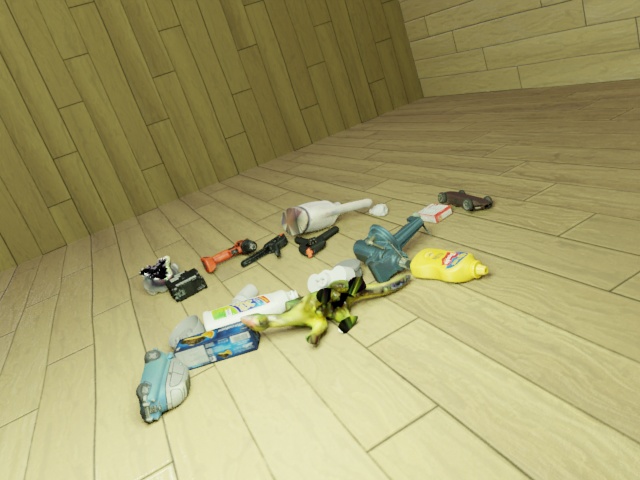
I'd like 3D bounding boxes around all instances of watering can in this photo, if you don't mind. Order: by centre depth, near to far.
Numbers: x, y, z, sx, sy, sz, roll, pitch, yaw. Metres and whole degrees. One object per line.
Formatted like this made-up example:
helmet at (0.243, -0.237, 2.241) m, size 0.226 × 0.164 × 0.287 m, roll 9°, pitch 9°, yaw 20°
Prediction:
watering can at (0.006, -0.092, 1.820) m, size 0.226 × 0.104 × 0.345 m, roll -14°, pitch 0°, yaw -38°

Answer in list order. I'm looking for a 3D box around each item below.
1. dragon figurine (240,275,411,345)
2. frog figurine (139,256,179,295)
dragon figurine at (0.004, 0.149, 1.266) m, size 0.413 × 0.121 × 0.242 m, roll -15°, pitch 7°, yaw -32°
frog figurine at (-0.564, 0.138, 1.835) m, size 0.123 × 0.140 × 0.156 m, roll 33°, pitch -27°, yaw 6°
